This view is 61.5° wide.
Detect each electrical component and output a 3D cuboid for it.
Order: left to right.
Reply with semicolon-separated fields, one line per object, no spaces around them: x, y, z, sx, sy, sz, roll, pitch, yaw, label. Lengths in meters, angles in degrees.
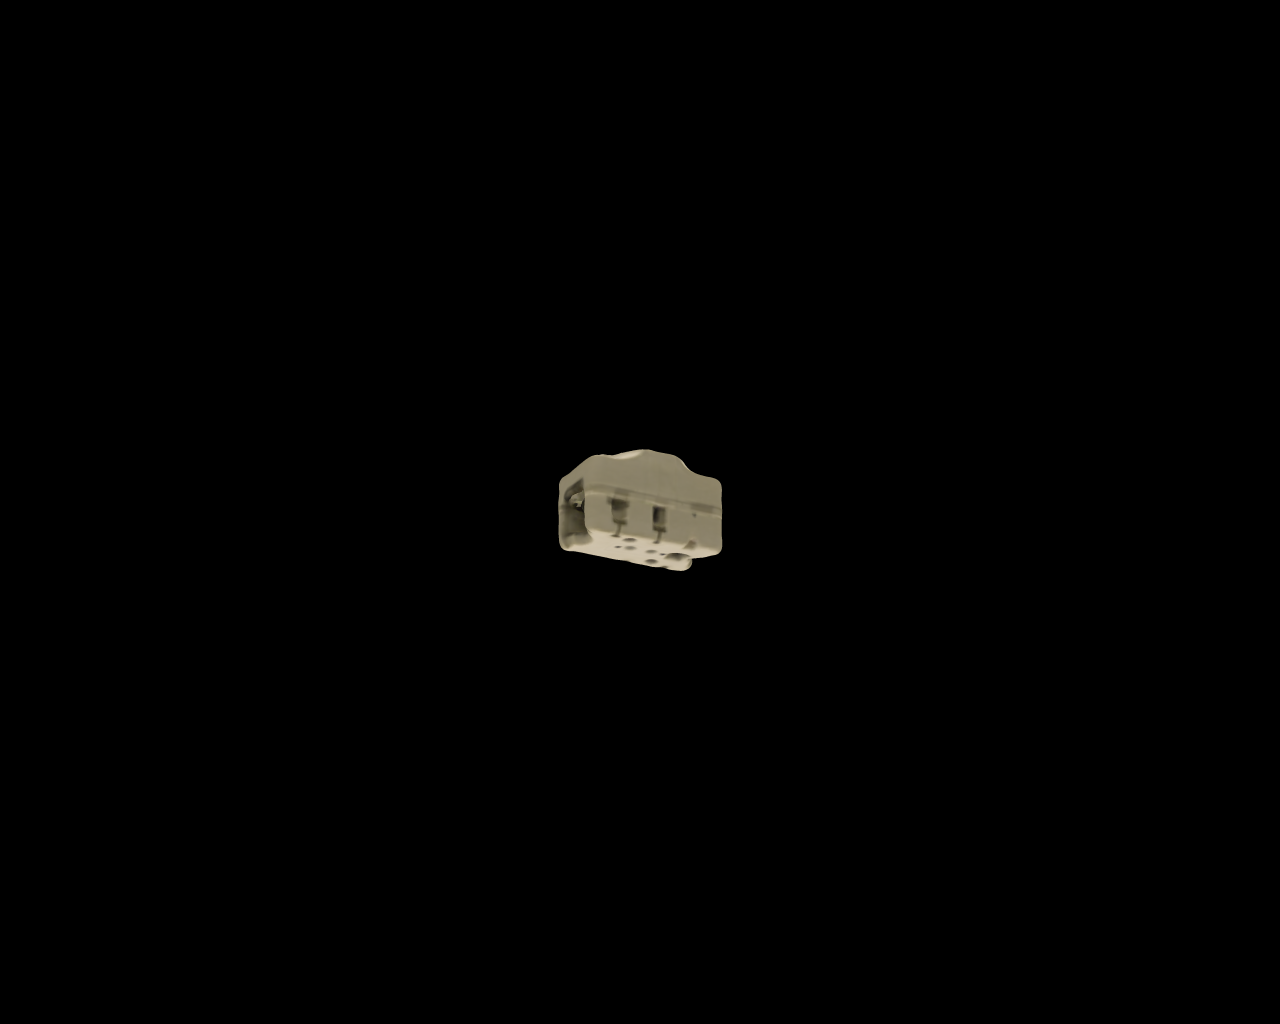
0.001;-0.003;0.650;0.089;0.056;0.050;11;-23;-27;electrical component
